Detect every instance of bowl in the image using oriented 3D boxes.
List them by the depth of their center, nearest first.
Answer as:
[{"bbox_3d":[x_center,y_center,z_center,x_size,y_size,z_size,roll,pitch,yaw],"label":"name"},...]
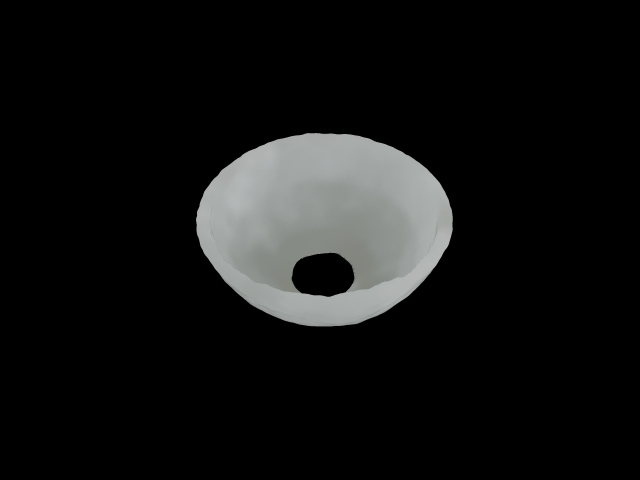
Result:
[{"bbox_3d":[0.004,0.001,0.400,0.167,0.075,0.167,0,46,0],"label":"bowl"}]
